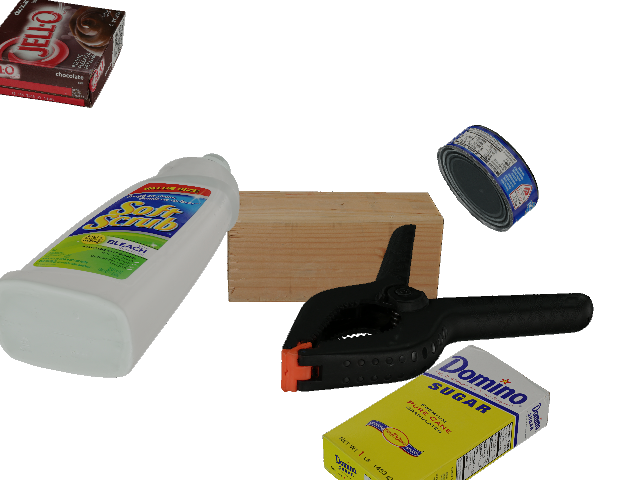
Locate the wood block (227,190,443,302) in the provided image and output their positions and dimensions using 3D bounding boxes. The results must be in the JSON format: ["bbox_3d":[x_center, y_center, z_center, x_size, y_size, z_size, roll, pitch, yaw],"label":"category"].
[{"bbox_3d":[0.010,0.006,1.067,0.206,0.091,0.090,1,20,-6],"label":"wood block"}]

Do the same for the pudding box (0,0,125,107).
[{"bbox_3d":[-0.215,-0.154,0.865,0.090,0.039,0.113,9,35,0],"label":"pudding box"}]

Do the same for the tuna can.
[{"bbox_3d":[0.135,-0.051,0.863,0.033,0.086,0.086,-39,10,-13],"label":"tuna can"}]

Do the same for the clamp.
[{"bbox_3d":[0.049,0.044,0.690,0.209,0.036,0.165,-17,30,-34],"label":"clamp"}]

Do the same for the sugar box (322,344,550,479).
[{"bbox_3d":[0.098,0.156,0.885,0.176,0.048,0.093,-29,42,-30],"label":"sugar box"}]

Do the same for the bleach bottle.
[{"bbox_3d":[-0.129,-0.001,0.772,0.103,0.068,0.250,9,31,13],"label":"bleach bottle"}]
